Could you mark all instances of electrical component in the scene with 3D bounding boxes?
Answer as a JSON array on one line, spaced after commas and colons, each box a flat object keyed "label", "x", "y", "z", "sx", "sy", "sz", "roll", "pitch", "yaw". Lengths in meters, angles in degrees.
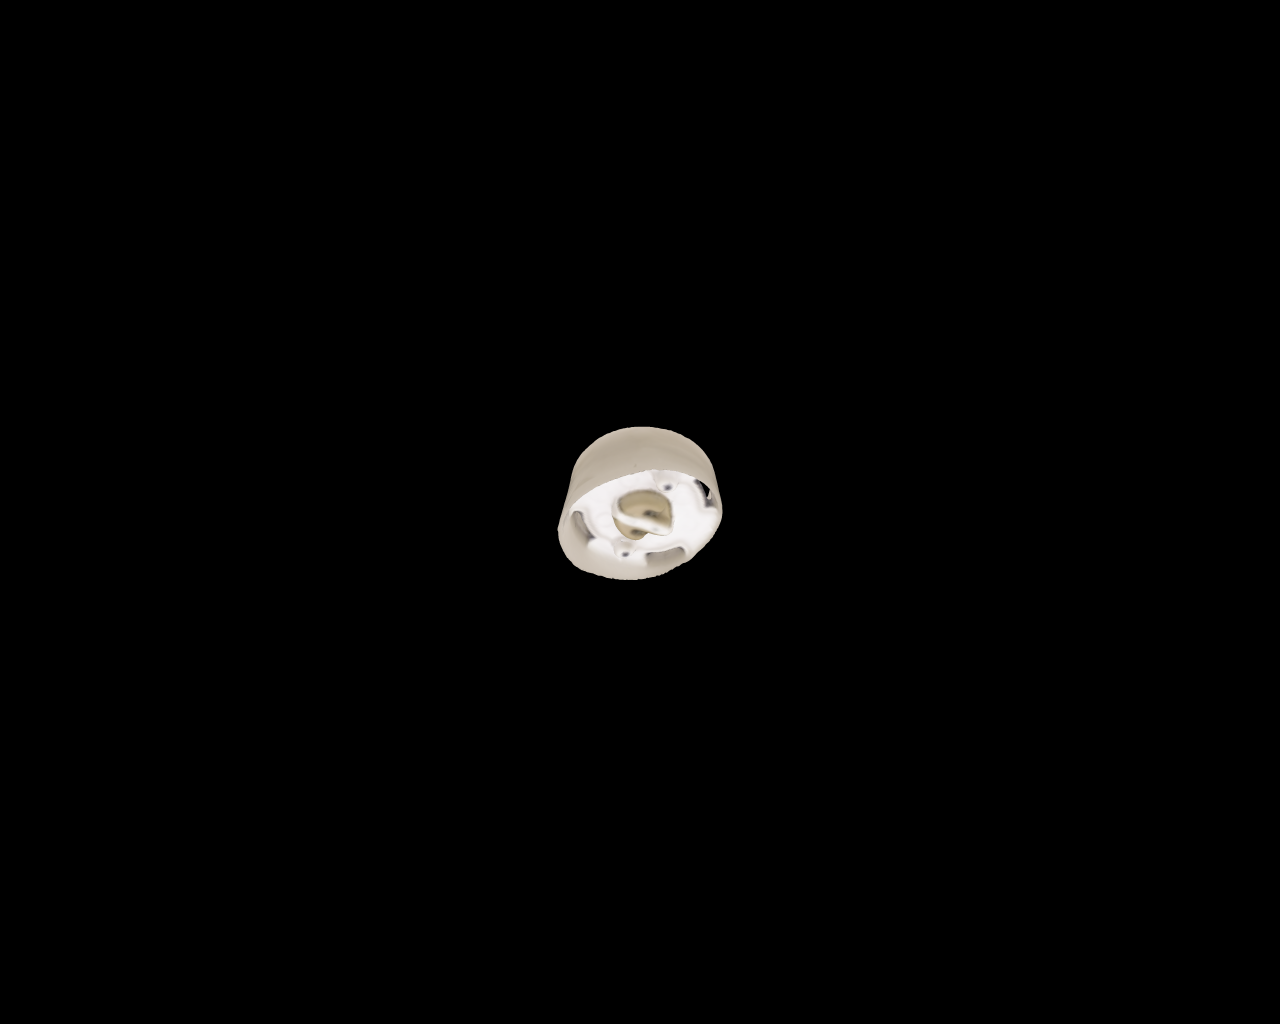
[{"label": "electrical component", "x": 0.001, "y": -0.003, "z": 0.650, "sx": 0.099, "sy": 0.099, "sz": 0.064, "roll": 0, "pitch": 42, "yaw": 0}]
